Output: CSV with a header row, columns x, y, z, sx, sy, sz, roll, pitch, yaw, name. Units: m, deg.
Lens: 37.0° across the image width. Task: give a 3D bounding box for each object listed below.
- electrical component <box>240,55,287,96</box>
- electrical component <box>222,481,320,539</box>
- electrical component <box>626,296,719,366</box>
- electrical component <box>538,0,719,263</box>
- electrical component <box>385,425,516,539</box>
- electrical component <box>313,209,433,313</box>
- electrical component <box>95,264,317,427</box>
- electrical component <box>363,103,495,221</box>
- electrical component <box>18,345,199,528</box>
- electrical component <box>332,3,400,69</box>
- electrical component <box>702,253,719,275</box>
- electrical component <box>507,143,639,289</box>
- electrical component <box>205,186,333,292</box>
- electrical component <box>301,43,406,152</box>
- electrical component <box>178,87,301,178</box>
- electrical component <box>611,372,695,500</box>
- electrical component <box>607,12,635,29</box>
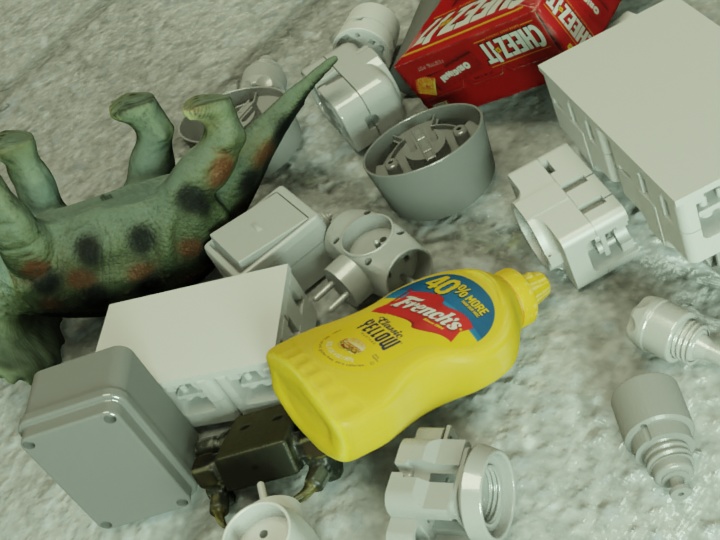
x,y,z,sx,sy,sz,roll,pitch,yaw,name
-0.090,-0.178,1.014,0.043,0.043,0.062,-15,43,16,electrical component
-0.048,0.160,0.635,0.043,0.077,0.079,-26,42,4,electrical component
0.194,0.041,0.649,0.061,0.035,0.035,28,67,40,electrical component
0.205,-0.092,0.682,0.105,0.060,0.186,-27,38,1,electrical component
0.055,0.129,0.624,0.057,0.058,0.078,-4,48,30,electrical component
0.000,0.000,0.789,0.079,0.044,0.077,-42,43,-14,electrical component
-0.111,0.063,0.777,0.150,0.061,0.089,-12,45,19,electrical component
0.054,-0.087,0.828,0.099,0.064,0.099,-16,44,15,electrical component
-0.165,0.114,0.719,0.078,0.113,0.057,-18,40,12,electrical component
0.007,-0.211,0.984,0.055,0.055,0.047,-5,44,26,electrical component
0.261,-0.022,0.662,0.076,0.047,0.083,-33,41,-5,electrical component
0.142,-0.036,0.740,0.056,0.050,0.089,-29,42,1,electrical component
-0.063,-0.020,0.831,0.096,0.061,0.062,-39,43,-10,electrical component
-0.003,-0.153,0.932,0.059,0.053,0.095,-33,42,-3,electrical component
-0.104,-0.124,0.953,0.099,0.064,0.099,-16,44,15,electrical component
0.169,0.094,0.607,0.040,0.040,0.078,-20,43,11,electrical component
0.211,-0.150,0.815,0.066,0.047,0.077,-39,42,-10,electrical component
